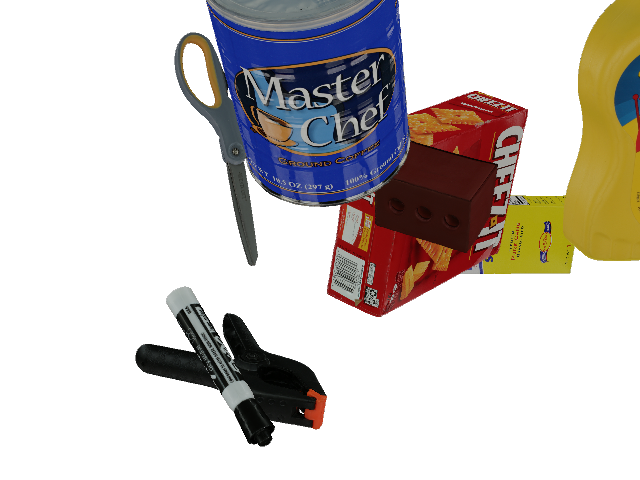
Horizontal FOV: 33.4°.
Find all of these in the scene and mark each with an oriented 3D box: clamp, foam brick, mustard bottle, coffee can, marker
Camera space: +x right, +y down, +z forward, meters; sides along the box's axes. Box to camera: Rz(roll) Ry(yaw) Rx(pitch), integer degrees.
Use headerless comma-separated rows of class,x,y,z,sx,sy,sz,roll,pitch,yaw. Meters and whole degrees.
clamp,-0.059,0.109,0.916,0.172,0.039,0.120,21,31,25
foam brick,0.087,-0.034,0.805,0.078,0.053,0.051,17,44,21
mustard bottle,0.194,-0.085,0.613,0.096,0.192,0.058,-9,29,-13
coffee can,-0.004,-0.102,0.598,0.103,0.102,0.140,0,-38,9
marker,-0.063,0.079,0.675,0.020,0.121,0.020,-26,-31,-17

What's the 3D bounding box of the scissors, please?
scissors,-0.060,-0.087,0.910,0.096,0.202,0.016,-24,0,-27

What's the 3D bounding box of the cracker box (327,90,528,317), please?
cracker box,0.106,-0.039,1.010,0.072,0.164,0.213,26,31,32

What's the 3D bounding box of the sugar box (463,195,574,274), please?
sugar box,0.220,-0.007,1.297,0.176,0.093,0.048,-2,23,-10
